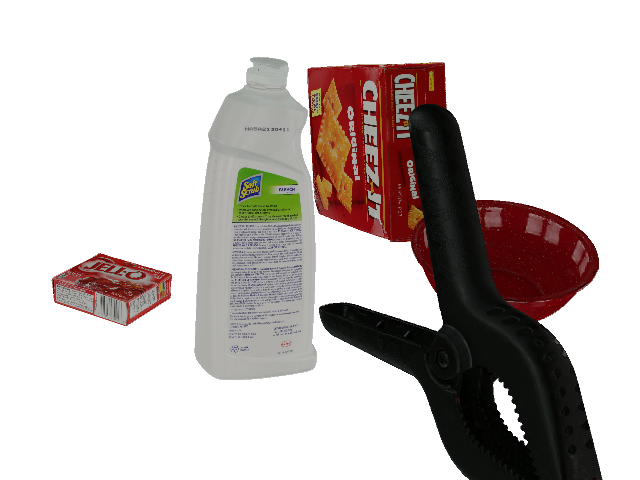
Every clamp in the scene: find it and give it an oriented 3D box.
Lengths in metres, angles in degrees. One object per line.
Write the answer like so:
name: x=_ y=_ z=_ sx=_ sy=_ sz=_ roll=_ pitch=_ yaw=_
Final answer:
clamp: x=0.074 y=0.045 z=0.527 sx=0.036 sy=0.165 sz=0.210 roll=-9 pitch=43 yaw=-31

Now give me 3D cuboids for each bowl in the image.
bowl: x=0.157 y=0.027 z=0.933 sx=0.162 sy=0.055 sz=0.162 roll=2 pitch=33 yaw=-1

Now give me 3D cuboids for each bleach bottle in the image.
bleach bottle: x=-0.043 y=-0.017 z=0.842 sx=0.102 sy=0.251 sz=0.068 roll=-4 pitch=21 yaw=-27

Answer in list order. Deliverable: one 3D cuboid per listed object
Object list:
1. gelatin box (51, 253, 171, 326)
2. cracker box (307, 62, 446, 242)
gelatin box: x=-0.199 y=0.045 z=1.021 sx=0.089 sy=0.030 sz=0.073 roll=15 pitch=25 yaw=23
cracker box: x=0.053 y=-0.095 z=1.071 sx=0.072 sy=0.164 sz=0.214 roll=-7 pitch=11 yaw=-18
